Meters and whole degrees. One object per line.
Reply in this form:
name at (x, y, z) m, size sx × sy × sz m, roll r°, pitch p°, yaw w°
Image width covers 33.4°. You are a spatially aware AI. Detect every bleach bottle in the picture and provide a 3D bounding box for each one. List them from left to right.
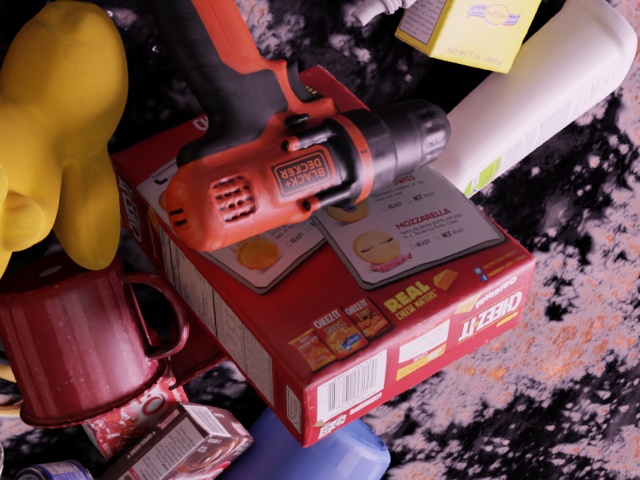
bleach bottle at (0.125, -0.079, 0.816) m, size 0.250 × 0.068 × 0.102 m, roll -39°, pitch 162°, yaw -9°

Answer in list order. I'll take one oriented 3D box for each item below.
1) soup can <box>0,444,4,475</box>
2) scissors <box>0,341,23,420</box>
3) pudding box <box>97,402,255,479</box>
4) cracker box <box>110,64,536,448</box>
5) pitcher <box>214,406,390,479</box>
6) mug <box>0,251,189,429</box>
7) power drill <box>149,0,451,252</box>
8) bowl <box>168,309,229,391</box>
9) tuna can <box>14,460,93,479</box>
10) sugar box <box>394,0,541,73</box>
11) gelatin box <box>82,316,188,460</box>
soup can at (-0.246, 0.174, 0.684) m, size 0.068 × 0.069 × 0.102 m, roll -3°, pitch 123°, yaw -42°
scissors at (-0.220, 0.050, 0.646) m, size 0.096 × 0.016 × 0.201 m, roll -45°, pitch 142°, yaw -7°
pudding box at (-0.106, 0.167, 0.803) m, size 0.090 × 0.039 × 0.113 m, roll -44°, pitch 160°, yaw 1°
cracker box at (-0.004, 0.001, 0.647) m, size 0.164 × 0.214 × 0.072 m, roll -27°, pitch 143°, yaw -25°
pitcher at (-0.051, 0.242, 0.892) m, size 0.144 × 0.149 × 0.243 m, roll 35°, pitch 92°, yaw -36°
mug at (-0.136, 0.052, 0.637) m, size 0.117 × 0.093 × 0.081 m, roll -12°, pitch 107°, yaw 11°
power drill at (-0.022, -0.104, 0.588) m, size 0.184 × 0.057 × 0.187 m, roll -22°, pitch 93°, yaw -32°
bowl at (-0.045, 0.041, 0.736) m, size 0.162 × 0.055 × 0.162 m, roll -29°, pitch 177°, yaw -2°
tuna can at (-0.186, 0.199, 0.746) m, size 0.033 × 0.086 × 0.086 m, roll 1°, pitch 121°, yaw -42°
sugar box at (0.127, -0.208, 0.734) m, size 0.093 × 0.048 × 0.176 m, roll 1°, pitch 122°, yaw -43°
gelatin box at (-0.139, 0.105, 0.756) m, size 0.073 × 0.030 × 0.089 m, roll -34°, pitch 140°, yaw -19°
